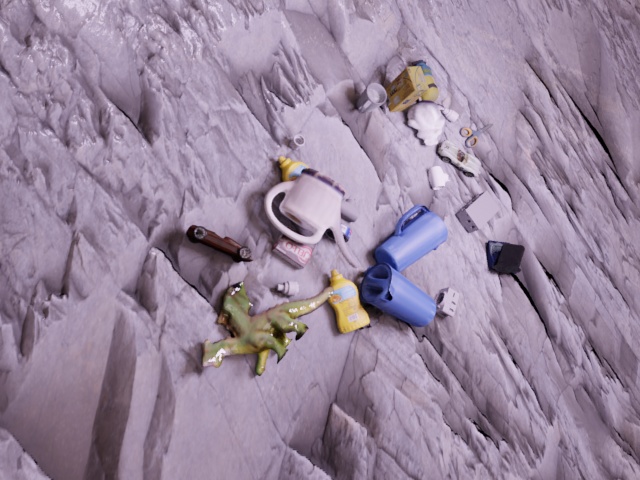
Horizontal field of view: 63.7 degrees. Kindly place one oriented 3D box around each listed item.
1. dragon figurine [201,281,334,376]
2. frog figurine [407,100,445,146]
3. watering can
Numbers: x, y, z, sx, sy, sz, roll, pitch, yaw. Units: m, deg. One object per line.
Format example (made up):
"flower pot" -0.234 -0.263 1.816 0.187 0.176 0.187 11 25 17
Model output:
"dragon figurine" -0.165 0.212 1.435 0.417 0.243 0.120 -48 -2 -29
"frog figurine" 0.394 -0.435 1.921 0.137 0.160 0.122 4 -7 12
"watering can" 0.005 -0.078 1.556 0.347 0.226 0.103 31 -12 -3
